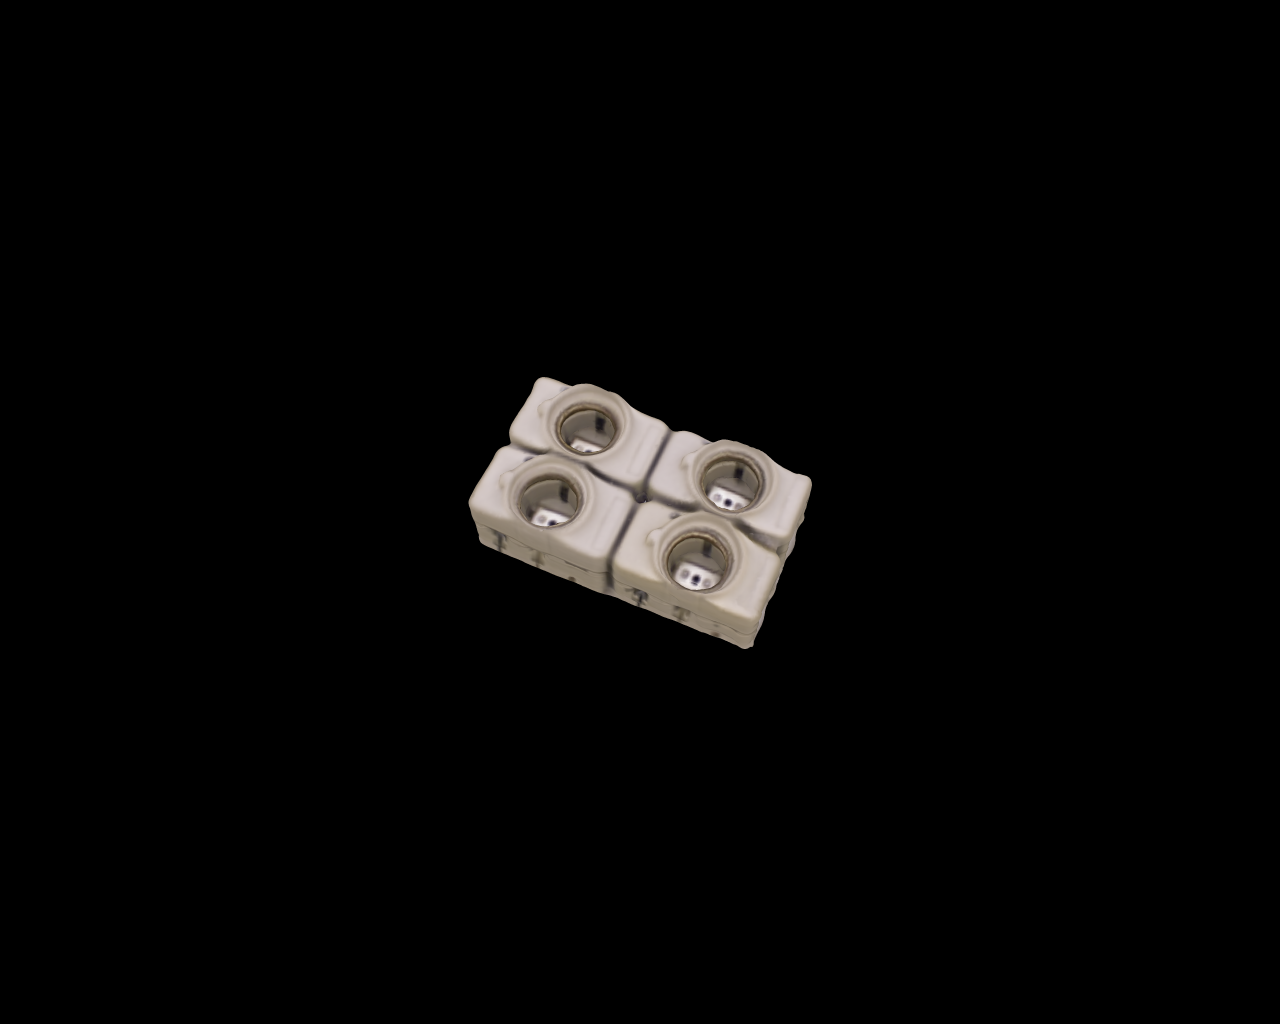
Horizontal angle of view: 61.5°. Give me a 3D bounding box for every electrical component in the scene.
[{"bbox_3d":[0.001,-0.003,0.650,0.186,0.105,0.060,22,-25,10],"label":"electrical component"}]
